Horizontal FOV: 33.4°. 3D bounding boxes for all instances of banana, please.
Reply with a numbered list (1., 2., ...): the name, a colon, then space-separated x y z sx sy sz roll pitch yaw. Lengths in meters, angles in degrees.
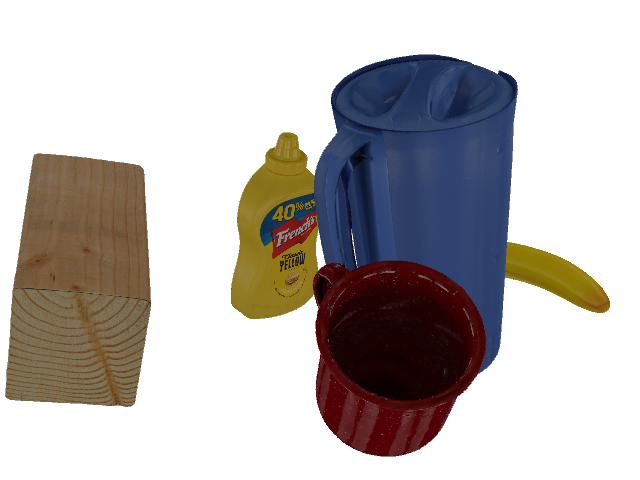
1. banana: 0.205 0.033 1.097 0.198 0.037 0.069 11 47 26

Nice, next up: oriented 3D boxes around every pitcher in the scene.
1. pitcher: 0.076 -0.007 0.817 0.149 0.243 0.145 -5 31 3

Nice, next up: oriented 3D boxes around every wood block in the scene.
1. wood block: -0.178 0.022 0.794 0.090 0.091 0.206 6 28 -14

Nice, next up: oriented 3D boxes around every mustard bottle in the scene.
1. mustard bottle: -0.040 -0.018 1.074 0.096 0.192 0.058 -18 37 -36

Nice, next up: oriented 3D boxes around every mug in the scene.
1. mug: 0.033 0.063 0.613 0.093 0.117 0.081 -31 -26 -24
